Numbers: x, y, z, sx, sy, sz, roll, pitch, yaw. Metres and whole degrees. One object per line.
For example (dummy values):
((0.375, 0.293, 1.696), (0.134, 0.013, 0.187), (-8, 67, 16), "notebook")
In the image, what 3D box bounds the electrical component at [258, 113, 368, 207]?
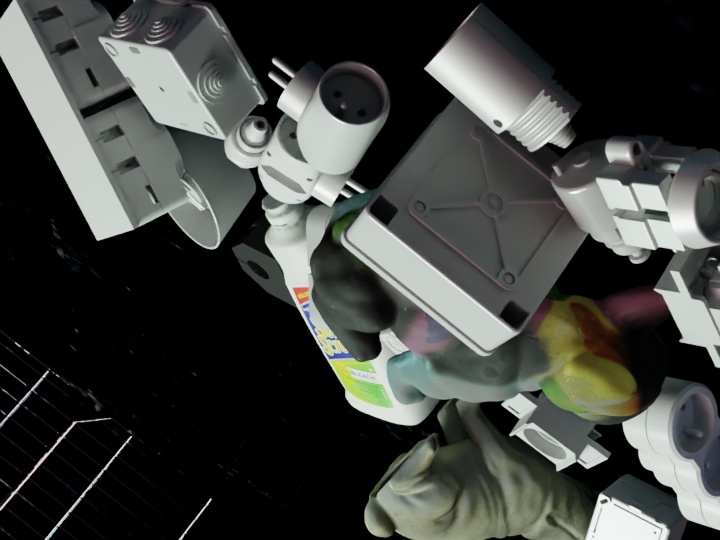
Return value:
((-0.028, -0.071, 0.758), (0.079, 0.043, 0.077), (32, 159, -2), "electrical component")

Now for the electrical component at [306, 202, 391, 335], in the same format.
((0.000, 0.000, 0.792), (0.059, 0.054, 0.095), (12, 108, 48), "electrical component")

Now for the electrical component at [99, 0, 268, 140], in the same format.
((-0.126, -0.143, 0.761), (0.100, 0.048, 0.099), (19, 151, 40), "electrical component")

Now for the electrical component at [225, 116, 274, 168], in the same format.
((-0.079, -0.098, 0.793), (0.035, 0.035, 0.061), (41, 161, -6), "electrical component")

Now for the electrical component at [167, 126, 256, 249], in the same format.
((-0.137, -0.074, 0.897), (0.099, 0.064, 0.099), (33, 158, 15), "electrical component")

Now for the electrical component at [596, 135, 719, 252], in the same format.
((0.155, -0.036, 0.529), (0.055, 0.048, 0.066), (15, 143, 54), "electrical component")

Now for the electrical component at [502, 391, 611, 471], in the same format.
((0.152, 0.108, 0.804), (0.081, 0.063, 0.042), (37, 159, 4), "electrical component")

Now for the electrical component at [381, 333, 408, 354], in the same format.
((0.055, 0.042, 0.843), (0.080, 0.051, 0.080), (32, 158, 15), "electrical component")

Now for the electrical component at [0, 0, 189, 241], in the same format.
((-0.211, -0.124, 0.849), (0.105, 0.060, 0.186), (-7, 111, 61), "electrical component")

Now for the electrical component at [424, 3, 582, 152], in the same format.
((0.077, -0.092, 0.546), (0.081, 0.043, 0.043), (41, 159, -6), "electrical component")

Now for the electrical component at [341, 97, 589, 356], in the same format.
((0.065, -0.028, 0.606), (0.109, 0.108, 0.056), (39, 156, -1), "electrical component")

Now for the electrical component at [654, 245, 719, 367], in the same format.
((0.199, 0.013, 0.568), (0.064, 0.042, 0.081), (9, 146, 46), "electrical component")

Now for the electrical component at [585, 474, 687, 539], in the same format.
((0.225, 0.226, 0.884), (0.062, 0.061, 0.096), (25, 114, 31), "electrical component")

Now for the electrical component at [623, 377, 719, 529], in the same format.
((0.219, 0.124, 0.744), (0.074, 0.052, 0.138), (8, 144, 53), "electrical component")

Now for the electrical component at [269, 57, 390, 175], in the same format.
((-0.025, -0.106, 0.682), (0.079, 0.043, 0.077), (38, 159, 2), "electrical component")

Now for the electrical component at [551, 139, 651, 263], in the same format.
((0.134, -0.034, 0.576), (0.040, 0.040, 0.078), (9, 144, 52), "electrical component")
